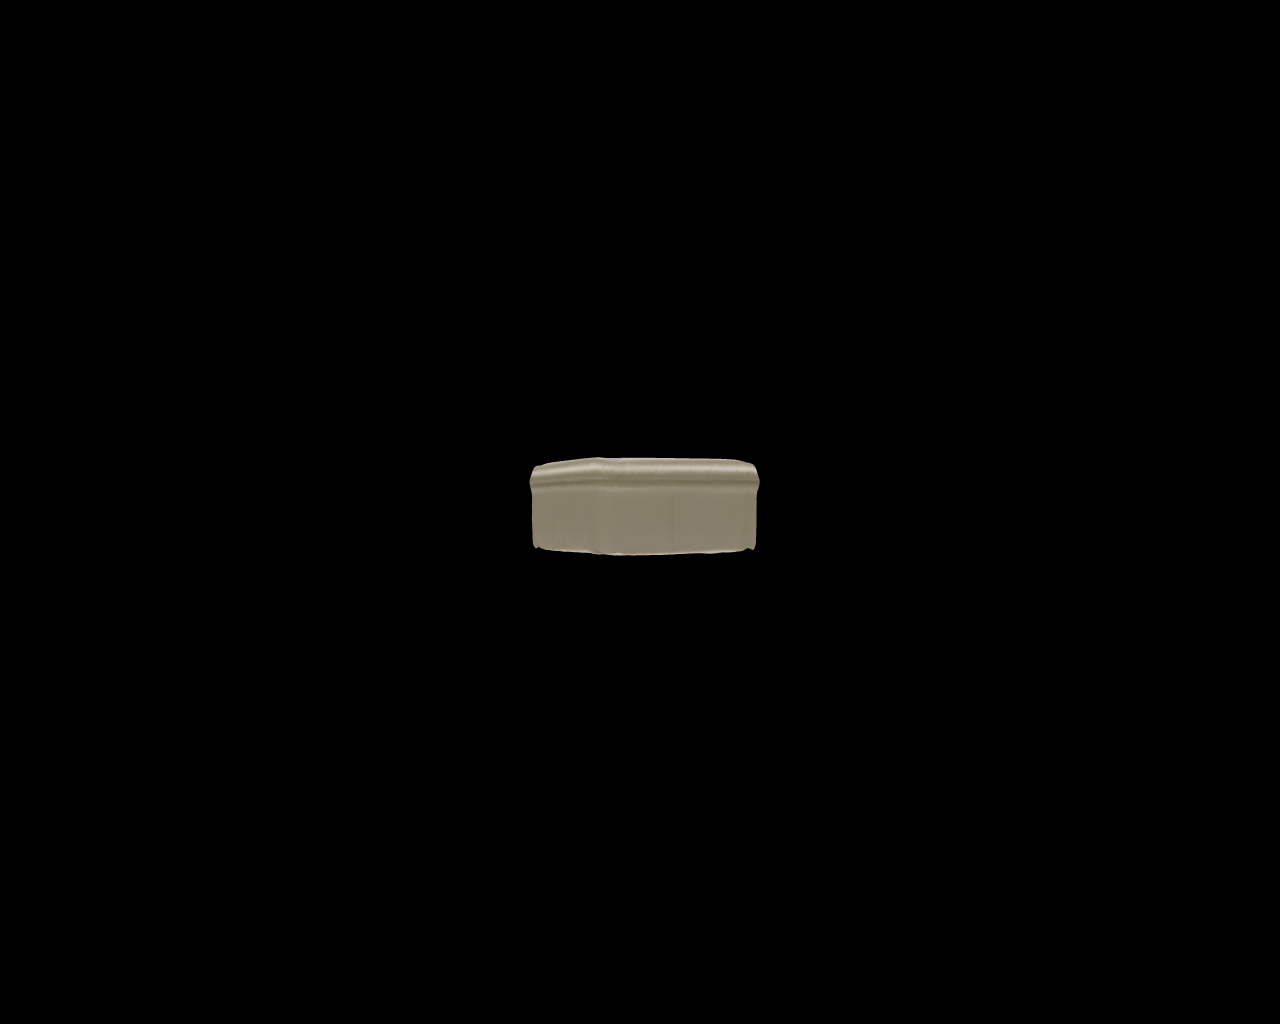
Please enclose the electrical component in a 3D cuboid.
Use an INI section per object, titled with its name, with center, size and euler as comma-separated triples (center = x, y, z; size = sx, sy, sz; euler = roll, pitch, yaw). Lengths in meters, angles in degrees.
[electrical component]
center = 0.001, -0.003, 0.650
size = 0.109, 0.056, 0.108
euler = 0, 0, -28
